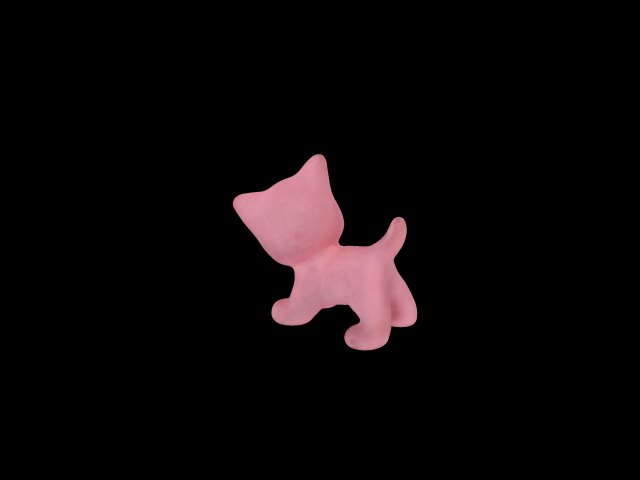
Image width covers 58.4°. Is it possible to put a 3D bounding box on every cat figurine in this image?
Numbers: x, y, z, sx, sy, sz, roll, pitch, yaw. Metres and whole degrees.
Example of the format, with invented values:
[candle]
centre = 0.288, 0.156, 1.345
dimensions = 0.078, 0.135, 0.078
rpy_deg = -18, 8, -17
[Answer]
[cat figurine]
centre = 0.004, 0.001, 0.400
dimensions = 0.127, 0.118, 0.067
rpy_deg = 11, 21, 30
